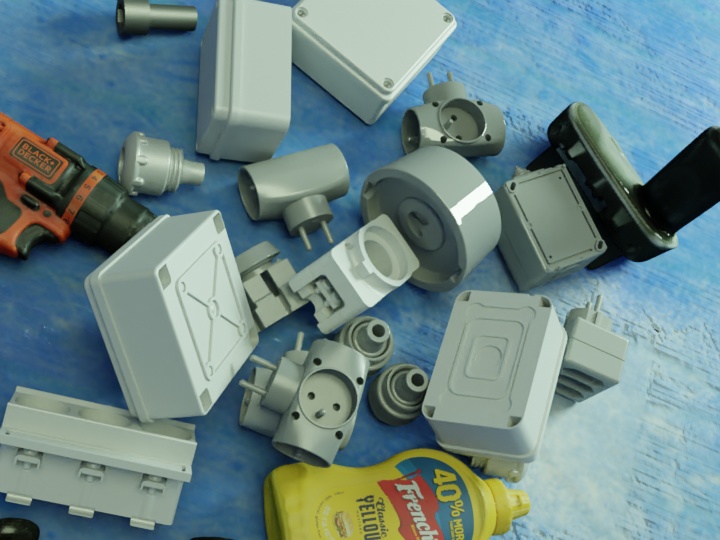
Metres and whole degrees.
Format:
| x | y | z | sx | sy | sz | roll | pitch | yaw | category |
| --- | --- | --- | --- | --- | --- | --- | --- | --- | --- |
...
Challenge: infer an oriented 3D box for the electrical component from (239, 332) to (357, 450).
| x | y | z | sx | sy | sz | roll | pitch | yaw | category |
| --- | --- | --- | --- | --- | --- | --- | --- | --- | --- |
| -0.041 | 0.084 | 0.784 | 0.077 | 0.044 | 0.079 | 16 | 66 | -11 | electrical component |

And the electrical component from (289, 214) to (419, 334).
| x | y | z | sx | sy | sz | roll | pitch | yaw | category |
| --- | --- | --- | --- | --- | --- | --- | --- | --- | --- |
| 0.000 | 0.000 | 0.799 | 0.050 | 0.056 | 0.089 | 55 | 35 | -2 | electrical component |

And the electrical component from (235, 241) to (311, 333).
| x | y | z | sx | sy | sz | roll | pitch | yaw | category |
| --- | --- | --- | --- | --- | --- | --- | --- | --- | --- |
| -0.072 | 0.012 | 0.802 | 0.066 | 0.048 | 0.055 | -31 | 89 | -25 | electrical component |

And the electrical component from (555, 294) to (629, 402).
| x | y | z | sx | sy | sz | roll | pitch | yaw | category |
| --- | --- | --- | --- | --- | --- | --- | --- | --- | --- |
| 0.178 | 0.055 | 0.851 | 0.047 | 0.065 | 0.076 | 24 | 65 | -8 | electrical component |

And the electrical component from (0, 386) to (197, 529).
| x | y | z | sx | sy | sz | roll | pitch | yaw | category |
| --- | --- | --- | --- | --- | --- | --- | --- | --- | --- |
| -0.176 | 0.125 | 0.711 | 0.121 | 0.079 | 0.063 | 14 | 95 | -12 | electrical component |

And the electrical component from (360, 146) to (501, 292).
| x | y | z | sx | sy | sz | roll | pitch | yaw | category |
| --- | --- | --- | --- | --- | --- | --- | --- | --- | --- |
| 0.060 | -0.044 | 0.832 | 0.060 | 0.108 | 0.108 | -36 | 84 | -32 | electrical component |

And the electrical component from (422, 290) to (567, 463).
| x | y | z | sx | sy | sz | roll | pitch | yaw | category |
| --- | --- | --- | --- | --- | --- | --- | --- | --- | --- |
| 0.100 | 0.077 | 0.782 | 0.078 | 0.057 | 0.113 | 4 | 56 | 27 | electrical component |

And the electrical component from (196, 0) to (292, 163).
| x | y | z | sx | sy | sz | roll | pitch | yaw | category |
| --- | --- | --- | --- | --- | --- | --- | --- | --- | --- |
| -0.091 | -0.147 | 0.838 | 0.057 | 0.078 | 0.113 | 6 | 68 | -18 | electrical component |

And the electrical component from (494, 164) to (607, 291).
| x | y | z | sx | sy | sz | roll | pitch | yaw | category |
| --- | --- | --- | --- | --- | --- | --- | --- | --- | --- |
| 0.145 | -0.038 | 0.879 | 0.062 | 0.061 | 0.096 | -19 | 76 | -23 | electrical component |

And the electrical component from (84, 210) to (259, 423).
| x | y | z | sx | sy | sz | roll | pitch | yaw | category |
| --- | --- | --- | --- | --- | --- | --- | --- | --- | --- |
| -0.122 | 0.029 | 0.724 | 0.108 | 0.056 | 0.108 | -57 | 137 | -61 | electrical component |

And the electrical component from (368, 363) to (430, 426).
| x | y | z | sx | sy | sz | roll | pitch | yaw | category |
| --- | --- | --- | --- | --- | --- | --- | --- | --- | --- |
| 0.033 | 0.089 | 0.795 | 0.043 | 0.062 | 0.043 | 6 | 68 | -15 | electrical component |

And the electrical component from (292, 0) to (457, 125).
| x | y | z | sx | sy | sz | roll | pitch | yaw | category |
| --- | --- | --- | --- | --- | --- | --- | --- | --- | --- |
| 0.005 | -0.197 | 0.899 | 0.109 | 0.056 | 0.108 | 40 | 64 | 0 | electrical component |

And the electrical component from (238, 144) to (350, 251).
| x | y | z | sx | sy | sz | roll | pitch | yaw | category |
| --- | --- | --- | --- | --- | --- | --- | --- | --- | --- |
| -0.045 | -0.052 | 0.834 | 0.077 | 0.044 | 0.079 | -17 | 76 | -22 | electrical component |

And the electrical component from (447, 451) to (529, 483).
| x | y | z | sx | sy | sz | roll | pitch | yaw | category |
| --- | --- | --- | --- | --- | --- | --- | --- | --- | --- |
| 0.096 | 0.133 | 0.810 | 0.062 | 0.048 | 0.048 | 9 | 67 | 0 | electrical component |

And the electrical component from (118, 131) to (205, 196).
| x | y | z | sx | sy | sz | roll | pitch | yaw | category |
| --- | --- | --- | --- | --- | --- | --- | --- | --- | --- |
| -0.150 | -0.077 | 0.812 | 0.062 | 0.048 | 0.048 | 8 | 68 | -22 | electrical component |

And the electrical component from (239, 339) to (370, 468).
| x | y | z | sx | sy | sz | roll | pitch | yaw | category |
| --- | --- | --- | --- | --- | --- | --- | --- | --- | --- |
| -0.042 | 0.083 | 0.732 | 0.079 | 0.044 | 0.077 | 25 | 68 | -7 | electrical component |

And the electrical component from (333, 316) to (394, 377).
| x | y | z | sx | sy | sz | roll | pitch | yaw | category |
| --- | --- | --- | --- | --- | --- | --- | --- | --- | --- |
| 0.005 | 0.054 | 0.800 | 0.043 | 0.062 | 0.043 | 6 | 68 | -15 | electrical component |

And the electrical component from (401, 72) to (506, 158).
| x | y | z | sx | sy | sz | roll | pitch | yaw | category |
| --- | --- | --- | --- | --- | --- | --- | --- | --- | --- |
| 0.075 | -0.132 | 0.902 | 0.077 | 0.044 | 0.079 | -5 | 71 | -19 | electrical component |
